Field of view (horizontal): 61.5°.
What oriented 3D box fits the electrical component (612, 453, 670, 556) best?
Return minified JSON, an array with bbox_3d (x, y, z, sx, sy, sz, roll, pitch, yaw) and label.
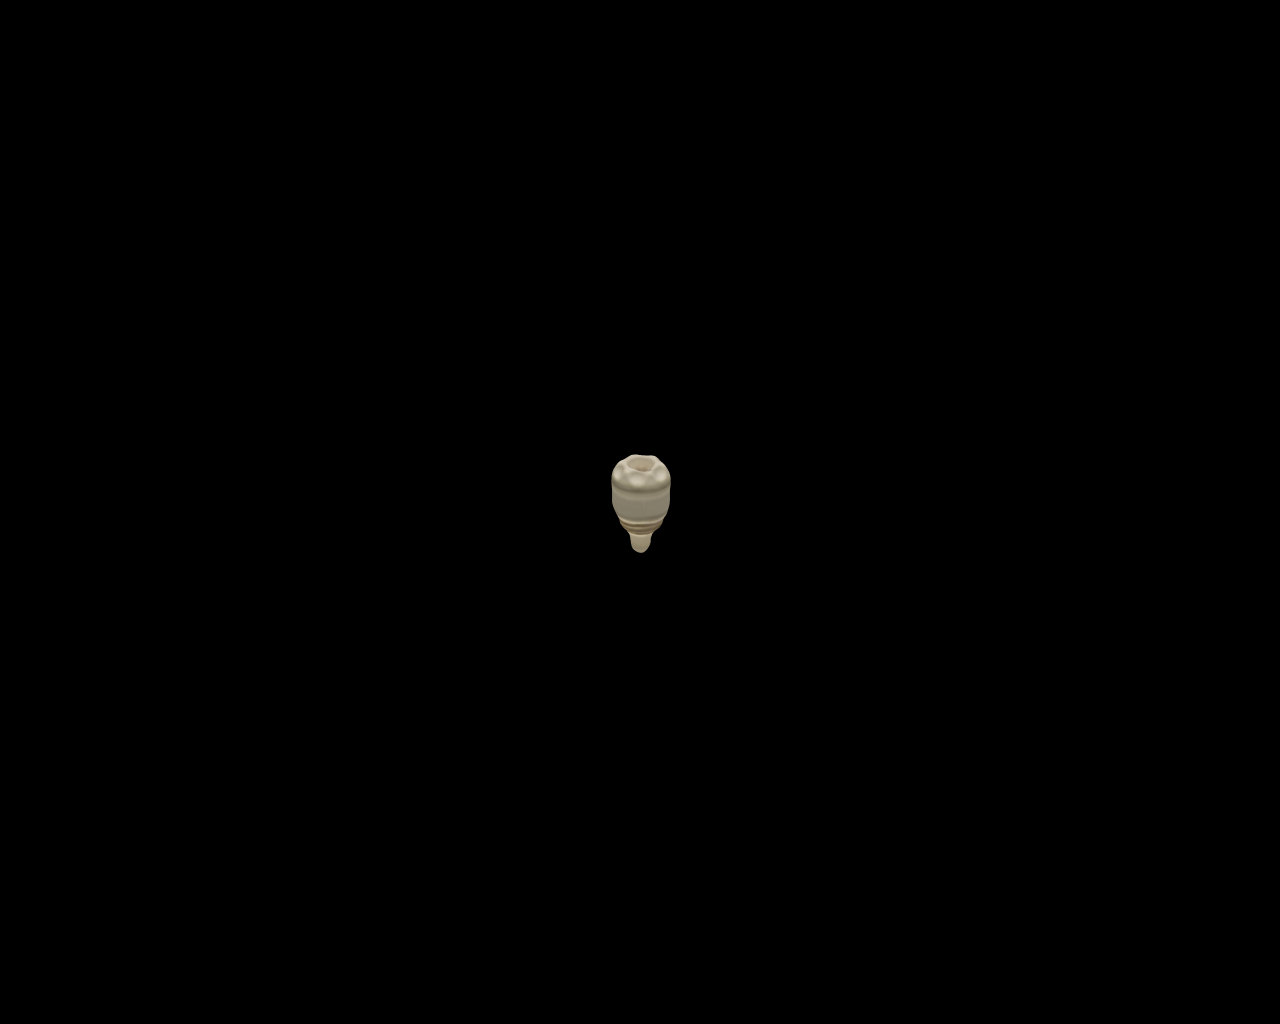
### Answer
[{"bbox_3d":[0.001,-0.003,0.650,0.035,0.061,0.035,0,27,0],"label":"electrical component"}]
